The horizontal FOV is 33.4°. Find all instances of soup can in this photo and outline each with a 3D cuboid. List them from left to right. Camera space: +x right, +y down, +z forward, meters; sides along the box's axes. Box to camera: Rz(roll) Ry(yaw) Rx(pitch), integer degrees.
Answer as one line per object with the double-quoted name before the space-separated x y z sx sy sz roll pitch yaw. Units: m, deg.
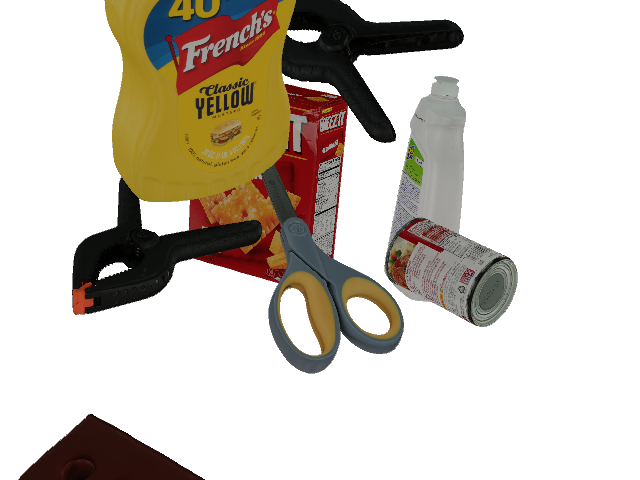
"soup can" 0.118 0.028 0.964 0.068 0.068 0.102 0 21 -47

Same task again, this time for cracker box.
"cracker box" -0.064 -0.067 1.198 0.164 0.214 0.072 16 23 26

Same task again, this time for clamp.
"clamp" -0.179 0.002 1.032 0.165 0.036 0.209 25 39 23
"clamp" 0.026 -0.158 0.855 0.172 0.120 0.039 36 -24 22

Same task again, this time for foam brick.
"foam brick" -0.082 0.121 0.444 0.078 0.051 0.052 22 45 27

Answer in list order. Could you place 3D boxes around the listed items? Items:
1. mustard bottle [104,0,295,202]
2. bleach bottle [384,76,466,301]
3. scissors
"mustard bottle" -0.057 -0.110 0.524 0.096 0.192 0.058 -19 50 -24
"bleach bottle" 0.130 -0.063 1.239 0.068 0.251 0.103 -2 23 -21
"scissors" 0.002 0.004 0.711 0.096 0.202 0.016 8 -44 -14
